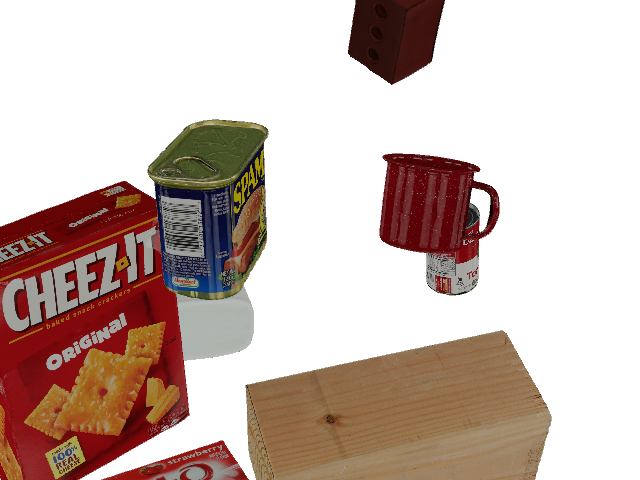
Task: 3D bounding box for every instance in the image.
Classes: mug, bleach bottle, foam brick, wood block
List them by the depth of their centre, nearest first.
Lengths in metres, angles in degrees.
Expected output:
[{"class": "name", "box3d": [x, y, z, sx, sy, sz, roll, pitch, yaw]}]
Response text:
[{"class": "wood block", "box3d": [0.055, 0.146, 0.802, 0.206, 0.090, 0.091, -10, 44, -12]}, {"class": "foam brick", "box3d": [0.061, -0.175, 0.851, 0.053, 0.078, 0.051, 38, 56, 24]}, {"class": "mug", "box3d": [0.112, -0.033, 1.013, 0.117, 0.081, 0.093, 10, 12, 16]}, {"class": "bleach bottle", "box3d": [-0.143, 0.032, 1.123, 0.102, 0.068, 0.251, -4, 27, -16]}]

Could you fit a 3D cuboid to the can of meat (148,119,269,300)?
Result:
[{"class": "can of meat", "box3d": [-0.069, -0.021, 0.692, 0.057, 0.084, 0.102, 6, 27, 12]}]

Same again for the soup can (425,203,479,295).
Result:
[{"class": "soup can", "box3d": [0.163, 0.009, 1.326, 0.068, 0.102, 0.068, -4, 35, 2]}]

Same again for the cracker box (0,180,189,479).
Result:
[{"class": "cracker box", "box3d": [-0.194, 0.082, 0.856, 0.163, 0.214, 0.072, -25, 37, -36]}]

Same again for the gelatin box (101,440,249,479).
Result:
[{"class": "gelatin box", "box3d": [-0.079, 0.148, 0.572, 0.089, 0.030, 0.073, -14, 27, -21]}]
